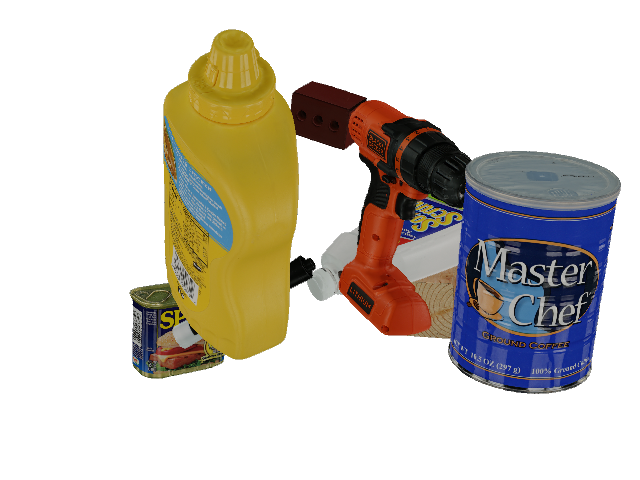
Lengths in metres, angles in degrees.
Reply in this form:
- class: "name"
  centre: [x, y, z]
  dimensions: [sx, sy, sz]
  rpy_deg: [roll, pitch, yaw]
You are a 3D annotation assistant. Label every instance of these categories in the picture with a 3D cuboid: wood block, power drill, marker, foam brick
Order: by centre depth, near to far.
- class: "marker"
  centre: [-0.056, 0.046, 0.798]
  dimensions: [0.121, 0.020, 0.020]
  rpy_deg: [-29, -7, 14]
- class: "power drill"
  centre: [0.075, -0.014, 0.941]
  dimensions: [0.057, 0.188, 0.185]
  rpy_deg: [-4, 26, -25]
- class: "foam brick"
  centre: [0.008, -0.149, 1.263]
  dimensions: [0.078, 0.053, 0.051]
  rpy_deg: [19, 32, 21]
- class: "wood block"
  centre: [0.166, 0.062, 1.631]
  dimensions: [0.091, 0.090, 0.206]
  rpy_deg: [3, 23, 11]

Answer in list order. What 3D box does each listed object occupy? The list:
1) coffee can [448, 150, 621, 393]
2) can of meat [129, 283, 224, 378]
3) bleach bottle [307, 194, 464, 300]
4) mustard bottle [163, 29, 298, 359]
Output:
- class: "coffee can"
  centre: [0.146, 0.020, 0.740]
  dimensions: [0.103, 0.140, 0.103]
  rpy_deg: [2, 22, -1]
- class: "can of meat"
  centre: [-0.148, 0.092, 1.122]
  dimensions: [0.101, 0.084, 0.058]
  rpy_deg: [-8, 19, -33]
- class: "bleach bottle"
  centre: [0.102, 0.003, 1.131]
  dimensions: [0.250, 0.068, 0.103]
  rpy_deg: [-26, 44, -22]
- class: "mustard bottle"
  centre: [-0.048, -0.028, 0.550]
  dimensions: [0.058, 0.096, 0.192]
  rpy_deg: [-20, -35, -21]
